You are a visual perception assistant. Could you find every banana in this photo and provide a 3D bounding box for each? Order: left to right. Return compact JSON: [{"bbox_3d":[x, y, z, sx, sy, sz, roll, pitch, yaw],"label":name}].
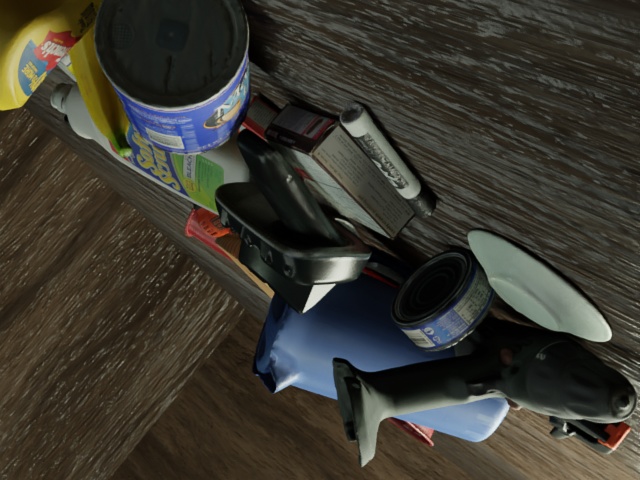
[{"bbox_3d":[-0.189,-0.168,0.893,0.070,0.037,0.198,10,117,57],"label":"banana"}]

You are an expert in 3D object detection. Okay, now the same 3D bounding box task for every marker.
[{"bbox_3d":[0.052,-0.054,0.773,0.020,0.020,0.121,30,168,47],"label":"marker"}]

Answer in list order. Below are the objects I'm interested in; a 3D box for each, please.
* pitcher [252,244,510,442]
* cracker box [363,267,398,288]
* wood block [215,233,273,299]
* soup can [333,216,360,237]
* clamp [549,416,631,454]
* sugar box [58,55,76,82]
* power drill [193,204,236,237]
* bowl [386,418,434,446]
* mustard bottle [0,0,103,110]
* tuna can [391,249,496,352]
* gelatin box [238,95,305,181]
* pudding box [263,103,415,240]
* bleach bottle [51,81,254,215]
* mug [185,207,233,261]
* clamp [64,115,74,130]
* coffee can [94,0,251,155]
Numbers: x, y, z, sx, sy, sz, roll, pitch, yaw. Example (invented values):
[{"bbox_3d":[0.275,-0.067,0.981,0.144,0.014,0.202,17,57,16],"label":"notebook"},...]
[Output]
[{"bbox_3d":[0.067,0.099,1.043,0.242,0.149,0.145,21,-172,-8],"label":"pitcher"},{"bbox_3d":[0.080,0.098,1.278,0.214,0.072,0.164,32,169,38],"label":"cracker box"},{"bbox_3d":[-0.035,0.039,1.406,0.091,0.090,0.206,34,170,40],"label":"wood block"},{"bbox_3d":[-0.008,0.001,1.159,0.068,0.068,0.102,43,171,-26],"label":"soup can"},{"bbox_3d":[0.240,0.168,1.068,0.120,0.039,0.172,36,169,-12],"label":"clamp"},{"bbox_3d":[-0.302,-0.235,1.238,0.093,0.048,0.176,43,173,10],"label":"sugar box"},{"bbox_3d":[-0.138,-0.087,1.219,0.187,0.057,0.185,46,150,-11],"label":"power drill"},{"bbox_3d":[0.077,0.164,1.210,0.162,0.055,0.162,36,171,6],"label":"bowl"},{"bbox_3d":[-0.211,-0.156,0.789,0.058,0.191,0.096,39,172,-1],"label":"mustard bottle"},{"bbox_3d":[0.100,0.048,0.876,0.033,0.086,0.086,46,170,-22],"label":"tuna can"},{"bbox_3d":[-0.036,-0.087,0.952,0.073,0.030,0.089,37,172,3],"label":"gelatin box"},{"bbox_3d":[0.016,-0.055,0.861,0.113,0.039,0.090,42,172,-31],"label":"pudding box"},{"bbox_3d":[-0.162,-0.098,1.074,0.251,0.068,0.103,23,138,19],"label":"bleach bottle"},{"bbox_3d":[-0.125,-0.026,1.504,0.081,0.093,0.117,33,-158,12],"label":"mug"},{"bbox_3d":[-0.177,-0.118,1.140,0.210,0.036,0.165,41,139,-8],"label":"clamp"},{"bbox_3d":[-0.102,-0.127,0.775,0.103,0.103,0.140,39,172,3],"label":"coffee can"}]
